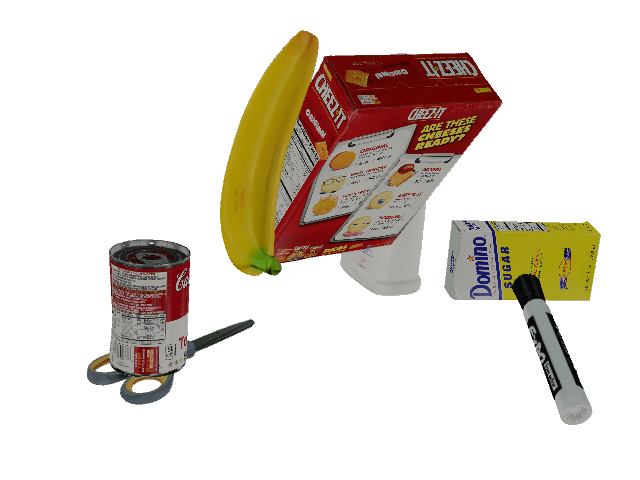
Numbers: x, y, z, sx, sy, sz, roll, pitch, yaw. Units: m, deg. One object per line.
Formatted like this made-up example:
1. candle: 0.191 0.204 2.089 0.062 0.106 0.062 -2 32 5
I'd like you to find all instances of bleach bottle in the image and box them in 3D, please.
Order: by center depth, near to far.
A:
1. bleach bottle: 0.080 -0.074 1.155 0.068 0.251 0.103 -4 23 -29

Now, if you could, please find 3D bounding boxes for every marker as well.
1. marker: 0.143 0.064 0.670 0.020 0.020 0.121 0 40 -8

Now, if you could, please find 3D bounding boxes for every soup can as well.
1. soup can: -0.146 0.058 0.908 0.068 0.102 0.068 4 17 -1

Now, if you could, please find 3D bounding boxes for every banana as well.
1. banana: -0.035 -0.051 0.719 0.070 0.197 0.037 -20 -39 37

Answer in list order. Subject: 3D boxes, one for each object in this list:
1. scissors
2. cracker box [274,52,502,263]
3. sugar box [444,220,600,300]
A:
1. scissors: -0.140 0.125 1.109 0.201 0.016 0.096 -11 31 -27
2. cracker box: 0.036 -0.073 0.961 0.163 0.072 0.214 -9 -32 -35
3. sugar box: 0.245 0.025 1.299 0.176 0.093 0.048 -1 22 -10
